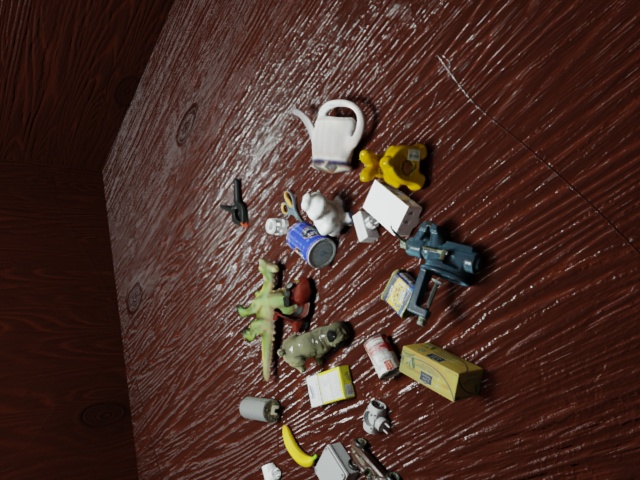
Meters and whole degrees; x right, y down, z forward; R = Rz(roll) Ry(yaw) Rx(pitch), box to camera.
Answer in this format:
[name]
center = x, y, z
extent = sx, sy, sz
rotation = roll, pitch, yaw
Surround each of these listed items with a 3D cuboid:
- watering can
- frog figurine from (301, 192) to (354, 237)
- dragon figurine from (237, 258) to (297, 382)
[watering can]
center = 0.016, -0.322, 1.606
extent = 0.349, 0.104, 0.223
rotation = 13, 97, 50
[frog figurine]
center = 0.005, -0.078, 1.551
extent = 0.121, 0.159, 0.139
rotation = -32, 62, 48
[dragon figurine]
center = -0.159, 0.265, 1.788
extent = 0.240, 0.122, 0.415
rotation = -28, 73, 39
